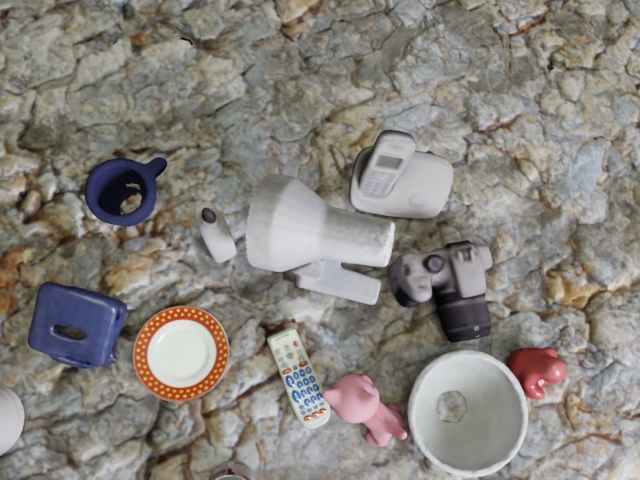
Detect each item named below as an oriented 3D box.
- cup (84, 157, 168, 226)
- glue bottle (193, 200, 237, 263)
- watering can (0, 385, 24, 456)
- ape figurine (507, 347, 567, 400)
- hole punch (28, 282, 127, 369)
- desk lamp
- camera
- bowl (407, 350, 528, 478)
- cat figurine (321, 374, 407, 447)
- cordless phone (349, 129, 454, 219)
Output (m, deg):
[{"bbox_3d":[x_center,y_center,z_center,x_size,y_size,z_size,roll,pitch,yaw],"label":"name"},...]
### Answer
[{"bbox_3d":[-0.256,-0.066,0.792,0.118,0.095,0.091,-41,86,-12],"label":"cup"},{"bbox_3d":[-0.143,-0.018,0.757,0.037,0.173,0.078,-28,83,-11],"label":"glue bottle"},{"bbox_3d":[-0.437,0.216,0.664,0.173,0.194,0.101,42,77,2],"label":"watering can"},{"bbox_3d":[0.316,0.186,0.817,0.076,0.092,0.078,43,77,3],"label":"ape figurine"},{"bbox_3d":[-0.318,0.114,0.752,0.108,0.091,0.101,16,78,-4],"label":"hole punch"},{"bbox_3d":[0.007,0.003,0.751,0.203,0.213,0.118,14,78,-4],"label":"desk lamp"},{"bbox_3d":[0.186,0.077,0.817,0.143,0.100,0.137,-10,81,-9],"label":"camera"},{"bbox_3d":[0.197,0.238,0.801,0.167,0.074,0.167,1,79,-7],"label":"bowl"},{"bbox_3d":[0.062,0.224,0.764,0.128,0.117,0.067,39,77,2],"label":"cat figurine"},{"bbox_3d":[0.123,-0.096,0.799,0.147,0.185,0.094,5,79,-6],"label":"cordless phone"}]
